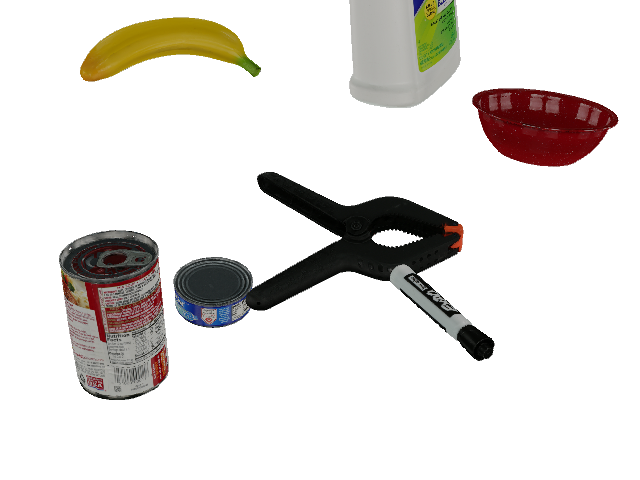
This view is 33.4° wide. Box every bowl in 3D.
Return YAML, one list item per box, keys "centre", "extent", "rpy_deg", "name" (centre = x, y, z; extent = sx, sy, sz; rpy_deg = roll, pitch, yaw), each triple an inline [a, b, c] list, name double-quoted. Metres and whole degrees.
- centre: [0.246, -0.124, 1.196]
  extent: [0.162, 0.055, 0.162]
  rpy_deg: [5, 23, -2]
  name: "bowl"

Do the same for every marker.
- centre: [0.090, 0.053, 0.793]
  extent: [0.020, 0.020, 0.121]
  rpy_deg: [0, 26, -30]
  name: "marker"

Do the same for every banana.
- centre: [-0.154, -0.194, 1.074]
  extent: [0.197, 0.070, 0.037]
  rpy_deg: [-9, -38, -32]
  name: "banana"

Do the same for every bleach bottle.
- centre: [0.056, -0.232, 0.792]
  extent: [0.068, 0.251, 0.102]
  rpy_deg: [14, 39, 31]
  name: "bleach bottle"

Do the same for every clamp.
- centre: [0.029, 0.005, 1.015]
  extent: [0.210, 0.164, 0.036]
  rpy_deg: [5, -38, 8]
  name: "clamp"

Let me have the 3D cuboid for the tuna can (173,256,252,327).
- centre: [-0.117, 0.056, 1.164]
  extent: [0.086, 0.034, 0.086]
  rpy_deg: [2, 36, -1]
  name: "tuna can"

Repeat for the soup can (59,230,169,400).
- centre: [-0.144, 0.053, 0.756]
  extent: [0.068, 0.102, 0.068]
  rpy_deg: [-1, 29, 0]
  name: "soup can"
